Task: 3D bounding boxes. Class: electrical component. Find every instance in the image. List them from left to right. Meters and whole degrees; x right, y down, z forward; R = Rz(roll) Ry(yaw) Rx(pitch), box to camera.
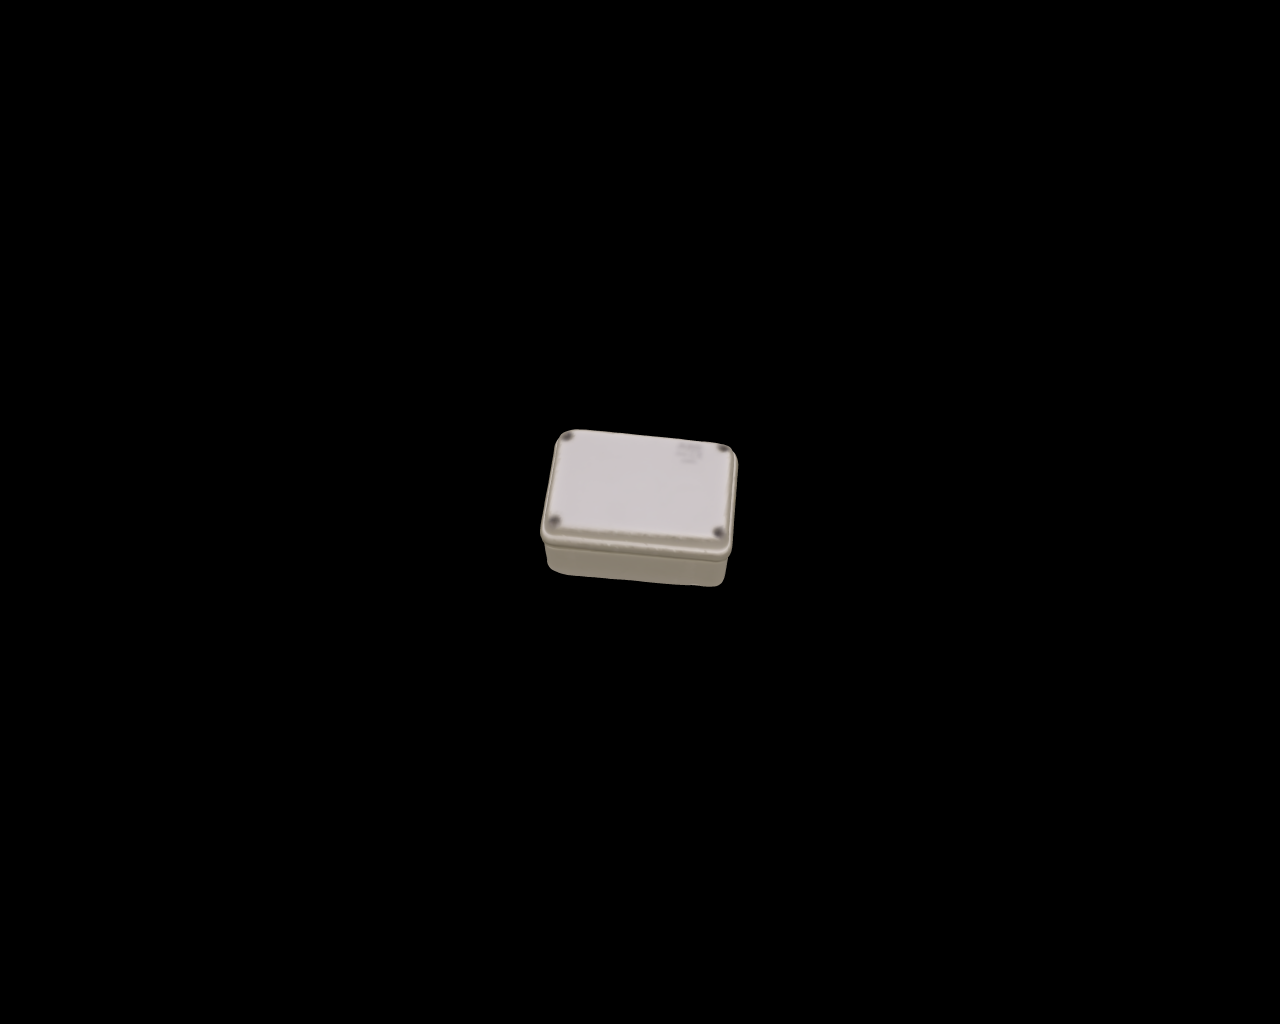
[{"bbox_3d":[0.001,-0.003,0.650,0.113,0.078,0.057,5,-31,3],"label":"electrical component"}]
